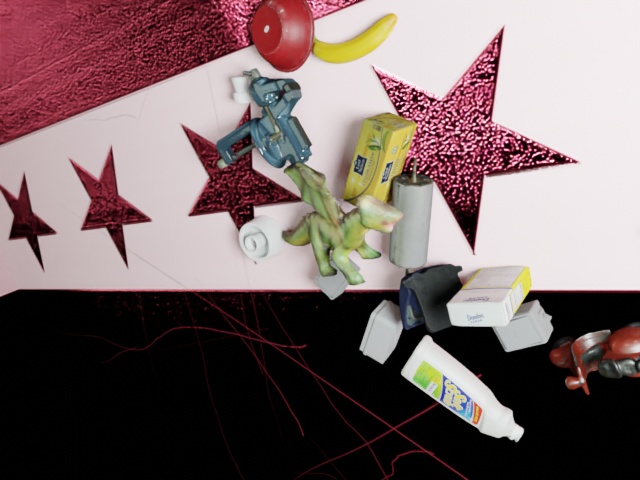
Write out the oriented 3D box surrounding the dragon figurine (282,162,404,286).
[{"bbox_3d":[0.003,-0.051,1.019,0.412,0.124,0.238,15,134,48],"label":"dragon figurine"}]
